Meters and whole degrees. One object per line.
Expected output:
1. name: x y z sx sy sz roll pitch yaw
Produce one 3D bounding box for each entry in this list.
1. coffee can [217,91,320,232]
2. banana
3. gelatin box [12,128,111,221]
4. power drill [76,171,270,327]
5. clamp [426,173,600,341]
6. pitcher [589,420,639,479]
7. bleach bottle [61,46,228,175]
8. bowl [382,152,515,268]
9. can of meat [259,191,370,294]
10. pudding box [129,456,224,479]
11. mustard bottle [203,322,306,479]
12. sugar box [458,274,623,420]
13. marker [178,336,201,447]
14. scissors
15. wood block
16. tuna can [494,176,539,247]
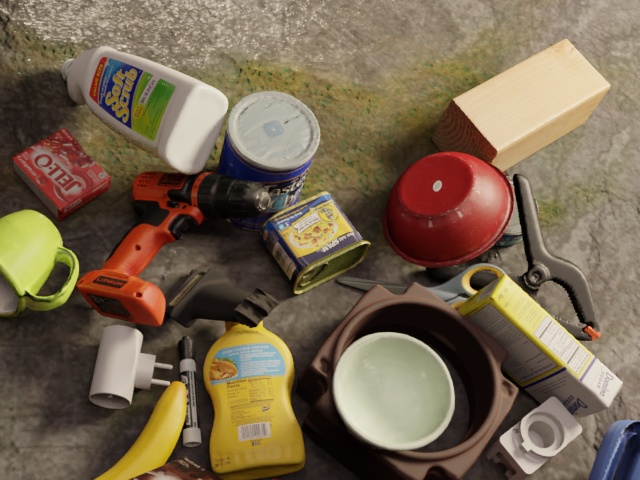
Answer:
1. coffee can: -0.064 -0.087 1.215 0.102 0.140 0.103 6 60 -10
2. banana: -0.197 0.222 1.063 0.197 0.037 0.069 -36 89 -27
3. gelatin box: -0.295 -0.076 1.219 0.073 0.030 0.089 -37 74 -28
4. power drill: -0.161 0.002 1.148 0.185 0.057 0.187 5 52 36
5. clamp: 0.253 0.034 1.257 0.210 0.036 0.164 37 86 5
6. pitcher: 0.324 0.313 1.084 0.149 0.145 0.242 23 60 17
7. bleach bottle: -0.217 -0.159 1.217 0.251 0.068 0.102 24 91 39
8. bowl: 0.142 -0.049 1.247 0.162 0.055 0.162 -13 52 17
9. can of meat: -0.008 0.002 1.227 0.102 0.057 0.084 -25 67 -25
10. pudding box: -0.122 0.257 1.021 0.114 0.039 0.089 21 18 31
11. mustard bottle: -0.073 0.152 1.124 0.096 0.058 0.191 -8 62 -1
12. sugar box: 0.237 0.123 1.177 0.176 0.093 0.048 41 61 -2
13. marker: -0.139 0.158 1.129 0.020 0.020 0.121 0 61 -13
14. scissors: 0.130 0.048 1.235 0.202 0.016 0.096 26 91 2
15. wood block: 0.256 -0.163 1.363 0.205 0.090 0.091 -30 71 -27
16. tuna can: 0.223 -0.035 1.315 0.086 0.034 0.086 6 60 -10
